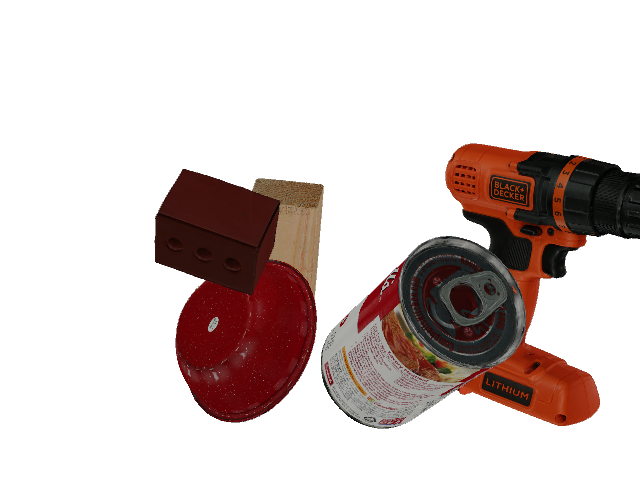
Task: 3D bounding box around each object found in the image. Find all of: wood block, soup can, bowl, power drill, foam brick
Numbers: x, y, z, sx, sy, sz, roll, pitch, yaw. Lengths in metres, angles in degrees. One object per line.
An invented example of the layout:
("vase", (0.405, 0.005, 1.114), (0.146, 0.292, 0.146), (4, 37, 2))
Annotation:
("wood block", (-0.051, 0.033, 1.388), (0.090, 0.206, 0.090), (6, 23, 3))
("soup can", (0.049, 0.050, 0.545), (0.068, 0.068, 0.102), (0, -26, -25))
("bowl", (-0.083, 0.084, 0.993), (0.162, 0.162, 0.055), (0, -21, 40))
("power drill", (0.166, 0.031, 0.754), (0.057, 0.188, 0.185), (-12, 20, -41))
("foam brick", (-0.074, -0.007, 0.761), (0.078, 0.051, 0.053), (18, -41, 7))

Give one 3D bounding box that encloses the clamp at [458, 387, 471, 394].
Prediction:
("clamp", (0.144, 0.092, 1.074), (0.120, 0.039, 0.171), (-8, 32, -8))
